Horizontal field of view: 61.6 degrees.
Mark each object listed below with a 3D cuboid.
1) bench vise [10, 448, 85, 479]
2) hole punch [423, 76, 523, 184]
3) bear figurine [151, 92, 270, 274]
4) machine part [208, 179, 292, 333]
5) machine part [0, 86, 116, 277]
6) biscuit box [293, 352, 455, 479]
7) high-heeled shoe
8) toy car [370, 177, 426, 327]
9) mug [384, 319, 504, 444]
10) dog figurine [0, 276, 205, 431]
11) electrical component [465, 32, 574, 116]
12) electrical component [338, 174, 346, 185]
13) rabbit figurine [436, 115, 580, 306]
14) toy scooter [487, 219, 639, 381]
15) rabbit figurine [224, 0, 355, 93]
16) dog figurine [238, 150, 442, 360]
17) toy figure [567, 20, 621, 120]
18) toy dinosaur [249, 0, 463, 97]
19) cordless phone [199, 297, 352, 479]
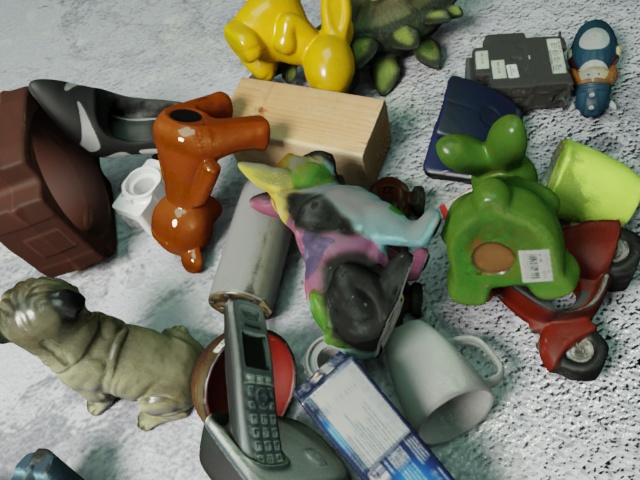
[{"bbox_3d":[-0.313,0.308,0.463,0.224,0.128,0.241,0,40,21],"label":"bench vise"},{"bbox_3d":[0.199,-0.137,0.684,0.116,0.092,0.142,11,57,14],"label":"hole punch"},{"bbox_3d":[-0.147,-0.068,0.672,0.132,0.195,0.120,-24,44,-36],"label":"bear figurine"},{"bbox_3d":[-0.077,0.007,0.649,0.079,0.079,0.243,3,59,13],"label":"machine part"},{"bbox_3d":[-0.347,-0.069,0.678,0.087,0.200,0.201,-19,56,2],"label":"machine part"},{"bbox_3d":[0.064,0.191,0.457,0.059,0.063,0.202,-39,90,-12],"label":"biscuit box"},{"bbox_3d":[-0.232,-0.167,0.709,0.145,0.248,0.086,-23,69,21],"label":"high-heeled shoe"},{"bbox_3d":[0.078,0.008,0.633,0.089,0.053,0.202,2,57,10],"label":"toy car"},{"bbox_3d":[0.117,0.126,0.532,0.109,0.080,0.107,-30,45,-4],"label":"mug"},{"bbox_3d":[-0.204,0.108,0.541,0.172,0.190,0.121,-6,57,6],"label":"dog figurine"},{"bbox_3d":[0.271,-0.231,0.746,0.134,0.058,0.115,1,56,12],"label":"electrical component"},{"bbox_3d":[0.007,-0.035,0.666,0.045,0.078,0.102,-3,52,-14],"label":"electrical component"},{"bbox_3d":[0.173,-0.040,0.537,0.121,0.159,0.170,-16,28,29],"label":"rabbit figurine"},{"bbox_3d":[0.246,0.044,0.564,0.135,0.075,0.184,22,69,25],"label":"toy scooter"},{"bbox_3d":[-0.018,-0.266,0.738,0.173,0.121,0.162,41,83,14],"label":"rabbit figurine"},{"bbox_3d":[-0.001,-0.002,0.553,0.219,0.108,0.191,24,66,19],"label":"dog figurine"},{"bbox_3d":[0.370,-0.232,0.730,0.064,0.057,0.154,-19,46,48],"label":"toy figure"},{"bbox_3d":[0.063,-0.315,0.818,0.472,0.105,0.199,-20,59,11],"label":"toy dinosaur"},{"bbox_3d":[-0.045,0.152,0.499,0.089,0.146,0.184,-21,62,29],"label":"cordless phone"}]
